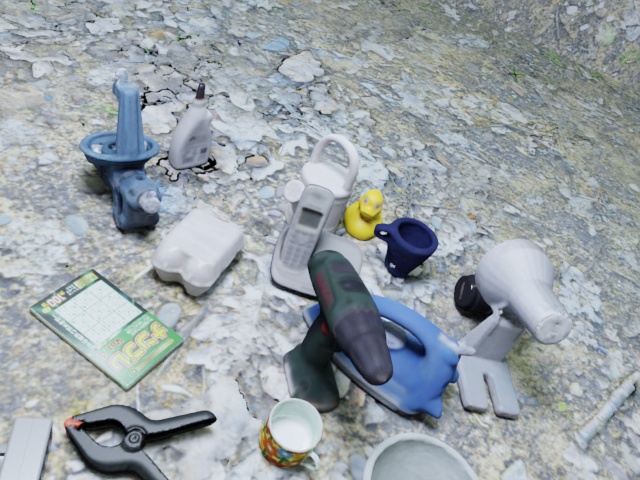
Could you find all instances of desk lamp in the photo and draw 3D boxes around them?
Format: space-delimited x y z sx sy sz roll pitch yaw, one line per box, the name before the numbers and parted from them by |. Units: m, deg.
desk lamp | 0.300 0.133 0.898 0.118 0.213 0.203 13 42 -13

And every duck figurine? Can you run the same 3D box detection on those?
duck figurine | 0.094 -0.061 1.104 0.077 0.086 0.105 26 40 2

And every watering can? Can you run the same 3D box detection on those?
watering can | 0.008 -0.096 1.015 0.101 0.194 0.173 28 41 5

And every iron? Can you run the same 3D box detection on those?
iron | 0.098 0.139 0.848 0.258 0.141 0.119 33 41 10

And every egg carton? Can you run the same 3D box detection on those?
egg carton | -0.188 0.015 0.897 0.107 0.069 0.150 27 40 3

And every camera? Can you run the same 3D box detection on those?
camera | 0.318 0.085 1.045 0.137 0.101 0.143 10 42 -16

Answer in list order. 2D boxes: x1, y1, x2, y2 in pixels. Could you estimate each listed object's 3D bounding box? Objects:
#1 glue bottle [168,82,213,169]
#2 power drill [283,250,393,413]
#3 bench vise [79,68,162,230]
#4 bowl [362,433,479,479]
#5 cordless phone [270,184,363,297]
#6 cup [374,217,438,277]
glue bottle | -0.226 -0.208 1.037 0.078 0.173 0.037 -20 57 -39
power drill | 0.019 0.136 0.761 0.076 0.208 0.229 3 45 -22
bench vise | -0.288 -0.140 0.899 0.207 0.219 0.122 39 43 17
bowl | 0.118 0.331 0.705 0.168 0.074 0.167 14 42 -12
cordless phone | 0.008 0.003 0.916 0.148 0.185 0.094 16 41 -10
cup | 0.142 0.017 1.036 0.118 0.095 0.091 16 41 -10
